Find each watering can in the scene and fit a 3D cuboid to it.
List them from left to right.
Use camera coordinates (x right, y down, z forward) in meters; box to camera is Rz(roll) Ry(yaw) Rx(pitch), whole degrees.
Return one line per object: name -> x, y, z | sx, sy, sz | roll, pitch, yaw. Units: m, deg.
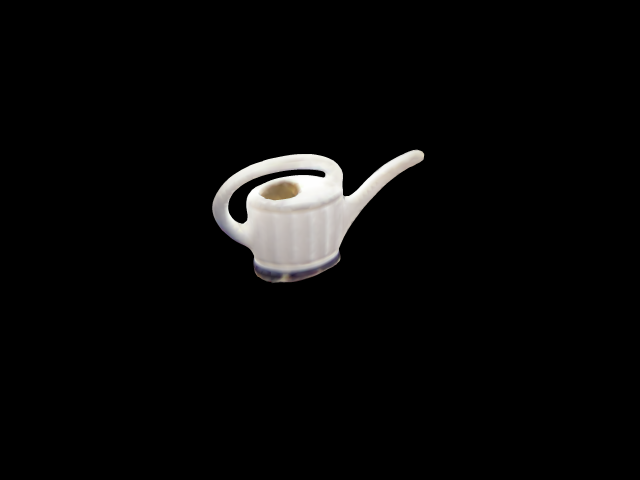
watering can -> 0.003, -0.043, 0.850 | 0.348, 0.219, 0.106 | -8, 37, -11
